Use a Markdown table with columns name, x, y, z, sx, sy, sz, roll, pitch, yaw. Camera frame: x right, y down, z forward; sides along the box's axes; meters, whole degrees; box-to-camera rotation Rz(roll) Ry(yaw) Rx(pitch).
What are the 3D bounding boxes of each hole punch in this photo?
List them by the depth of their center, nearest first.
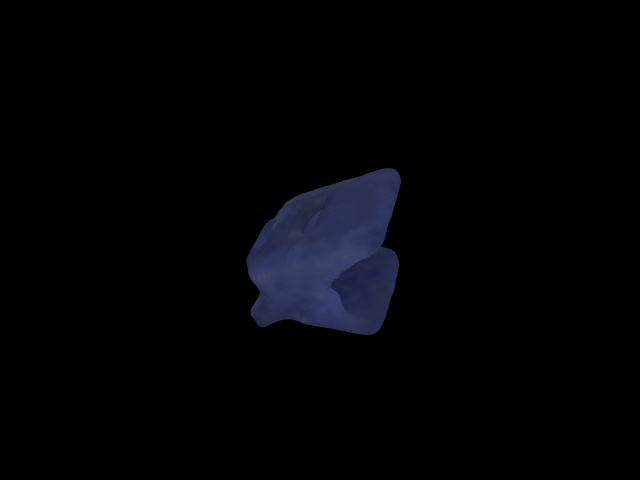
| name | x | y | z | sx | sy | sz | roll | pitch | yaw |
| --- | --- | --- | --- | --- | --- | --- | --- | --- | --- |
| hole punch | 0.004 | 0.001 | 0.400 | 0.101 | 0.091 | 0.109 | 8 | 36 | 12 |
